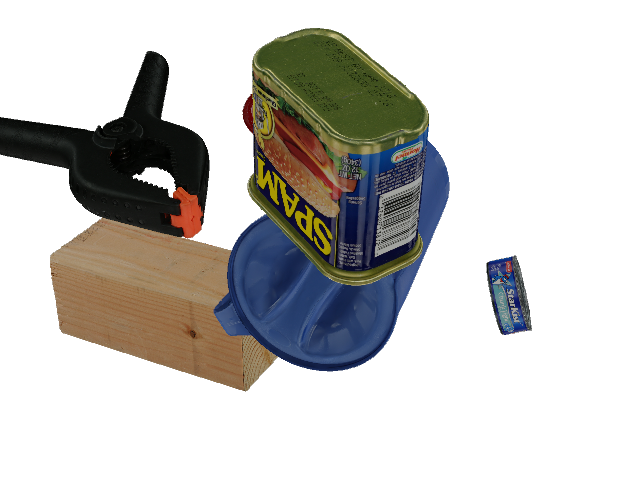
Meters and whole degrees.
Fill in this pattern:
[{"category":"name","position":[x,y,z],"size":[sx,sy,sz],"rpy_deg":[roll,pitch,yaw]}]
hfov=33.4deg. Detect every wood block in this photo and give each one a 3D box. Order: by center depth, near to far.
[{"category":"wood block","position":[-0.140,0.056,0.999],"size":[0.206,0.091,0.090],"rpy_deg":[14,34,23]}]

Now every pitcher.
[{"category":"pitcher","position":[0.020,-0.004,0.882],"size":[0.149,0.145,0.242],"rpy_deg":[19,29,12]}]

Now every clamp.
[{"category":"clamp","position":[-0.132,-0.069,0.738],"size":[0.164,0.036,0.210],"rpy_deg":[-31,46,-29]}]

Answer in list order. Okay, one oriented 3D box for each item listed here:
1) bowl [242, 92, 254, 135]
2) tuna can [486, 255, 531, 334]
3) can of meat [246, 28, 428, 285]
[{"category":"bowl","position":[-0.001,-0.124,1.153],"size":[0.162,0.055,0.162],"rpy_deg":[-4,39,3]},{"category":"tuna can","position":[0.211,0.062,1.193],"size":[0.034,0.086,0.086],"rpy_deg":[-12,-3,14]},{"category":"can of meat","position":[0.007,-0.043,0.520],"size":[0.057,0.084,0.102],"rpy_deg":[-23,48,-25]}]
